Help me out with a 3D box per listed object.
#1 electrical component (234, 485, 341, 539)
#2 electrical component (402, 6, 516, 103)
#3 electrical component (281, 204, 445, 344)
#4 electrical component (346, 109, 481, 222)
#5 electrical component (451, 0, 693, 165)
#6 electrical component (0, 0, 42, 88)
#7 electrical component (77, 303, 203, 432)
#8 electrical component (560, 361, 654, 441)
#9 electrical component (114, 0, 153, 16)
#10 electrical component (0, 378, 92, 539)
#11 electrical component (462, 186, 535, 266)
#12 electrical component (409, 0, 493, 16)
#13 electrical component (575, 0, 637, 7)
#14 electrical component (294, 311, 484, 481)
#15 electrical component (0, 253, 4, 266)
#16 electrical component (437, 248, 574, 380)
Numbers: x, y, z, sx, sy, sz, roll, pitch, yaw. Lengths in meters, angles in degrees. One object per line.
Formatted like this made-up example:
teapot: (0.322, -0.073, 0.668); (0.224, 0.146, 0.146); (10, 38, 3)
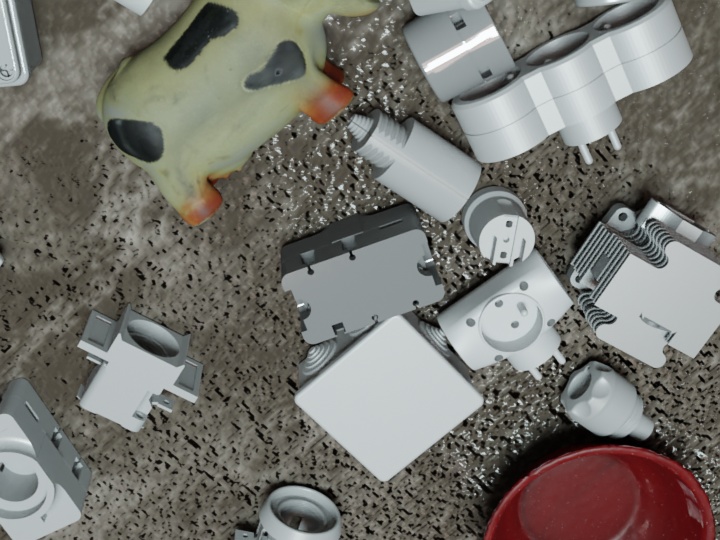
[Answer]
electrical component: (-0.046, 0.186, 0.738); (0.078, 0.058, 0.057); (14, 114, -10)
electrical component: (0.056, -0.129, 0.618); (0.047, 0.055, 0.055); (-28, 112, 11)
electrical component: (0.000, 0.000, 0.664); (0.089, 0.055, 0.050); (-19, 113, 3)
electrical component: (0.028, -0.068, 0.646); (0.081, 0.043, 0.043); (32, 107, -16)
electrical component: (0.131, -0.098, 0.636); (0.138, 0.052, 0.073); (-27, 112, 7)
electrical component: (-0.239, -0.153, 0.581); (0.109, 0.056, 0.108); (-6, 113, -2)
electrical component: (-0.145, 0.065, 0.687); (0.081, 0.042, 0.063); (29, 109, -15)
electrical component: (0.170, 0.093, 0.724); (0.062, 0.043, 0.043); (34, 106, -18)
electrical component: (-0.133, -0.168, 0.594); (0.046, 0.040, 0.040); (30, 107, -21)
electrical component: (-0.221, 0.127, 0.699); (0.050, 0.055, 0.089); (-25, 112, 6)
electrical component: (0.086, -0.026, 0.666); (0.040, 0.046, 0.040); (-2, 113, -4)
electrical component: (0.061, -0.205, 0.560); (0.109, 0.056, 0.108); (-38, 115, -28)
electrical component: (0.141, -0.176, 0.613); (0.040, 0.040, 0.046); (-9, 107, -1)
electrical component: (0.017, 0.074, 0.700); (0.100, 0.048, 0.099); (-41, 110, 12)
electrical component: (-0.250, -0.012, 0.646); (0.043, 0.043, 0.062); (-42, 109, 12)
electrical component: (0.103, 0.038, 0.695); (0.077, 0.044, 0.079); (-35, 111, 10)
